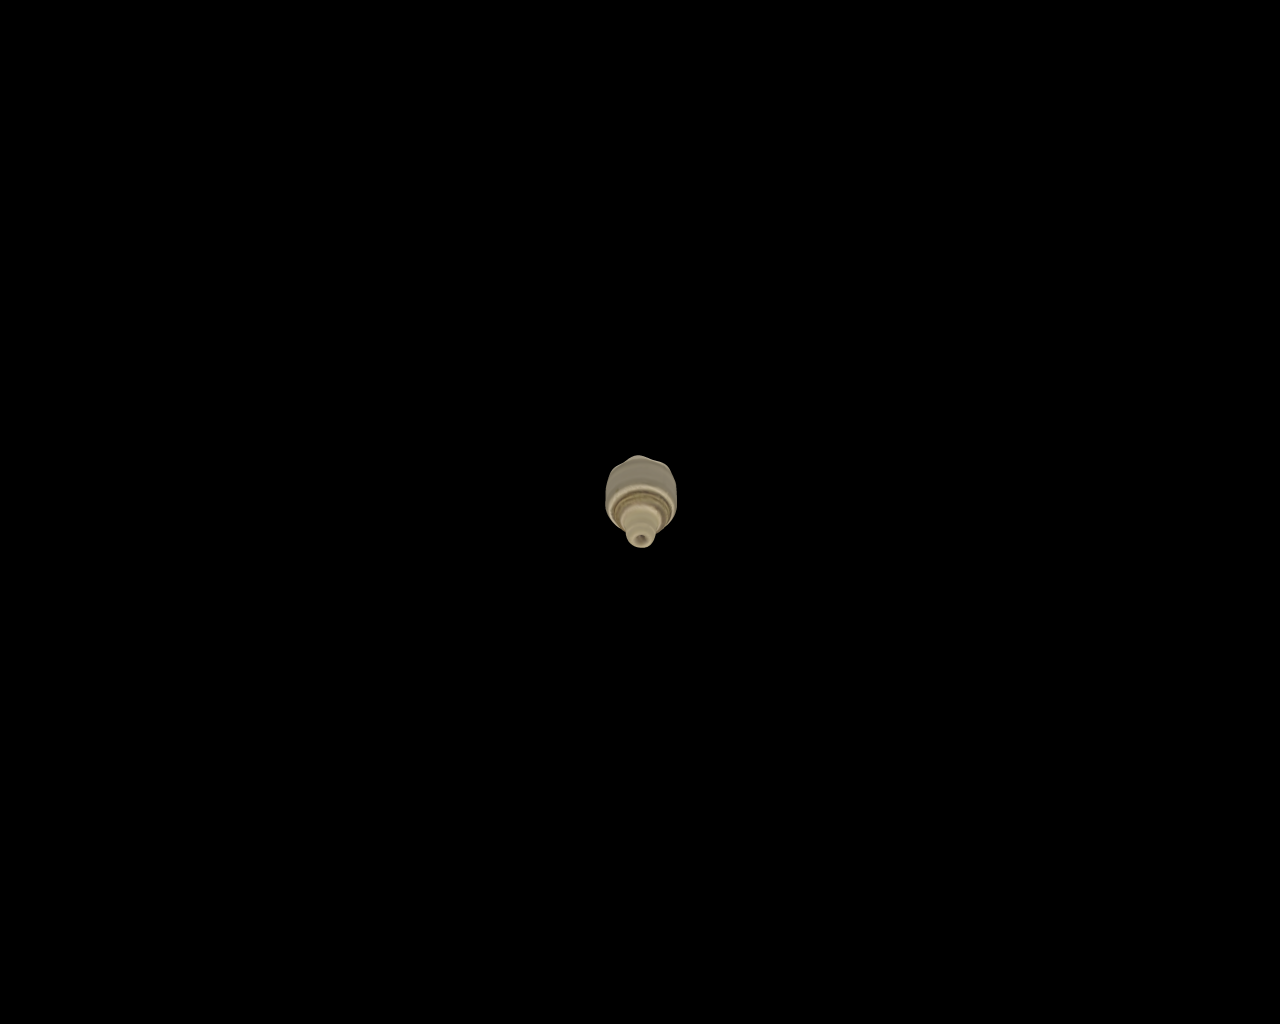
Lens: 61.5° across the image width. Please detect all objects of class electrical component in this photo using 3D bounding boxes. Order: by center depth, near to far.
[{"bbox_3d":[0.001,-0.003,0.650,0.043,0.043,0.062,0,40,0],"label":"electrical component"}]
